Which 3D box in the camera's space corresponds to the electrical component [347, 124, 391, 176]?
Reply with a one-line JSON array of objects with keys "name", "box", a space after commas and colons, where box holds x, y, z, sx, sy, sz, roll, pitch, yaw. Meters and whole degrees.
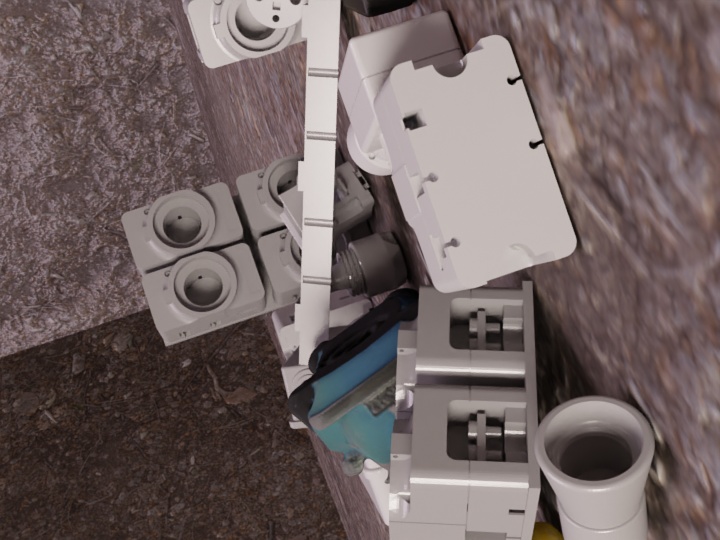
[{"name": "electrical component", "box": [0.017, -0.074, 0.576, 0.078, 0.040, 0.040, 167, 84, -82]}]

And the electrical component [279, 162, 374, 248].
[{"name": "electrical component", "box": [-0.024, -0.047, 0.822, 0.042, 0.064, 0.081, 58, 169, 12]}]

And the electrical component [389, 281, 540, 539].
[{"name": "electrical component", "box": [0.048, 0.104, 0.527, 0.186, 0.060, 0.105, 86, -173, -50]}]

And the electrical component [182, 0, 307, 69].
[{"name": "electrical component", "box": [-0.092, -0.231, 0.771, 0.061, 0.089, 0.150, -130, 22, -69]}]

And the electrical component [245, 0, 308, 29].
[{"name": "electrical component", "box": [-0.053, -0.188, 0.716, 0.055, 0.045, 0.045, -86, -16, -62]}]

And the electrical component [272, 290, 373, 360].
[{"name": "electrical component", "box": [-0.033, 0.054, 1.022, 0.055, 0.089, 0.050, -129, 22, -68]}]

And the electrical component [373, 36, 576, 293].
[{"name": "electrical component", "box": [0.044, -0.040, 0.437, 0.056, 0.050, 0.089, 154, 97, -82]}]

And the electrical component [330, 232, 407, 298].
[{"name": "electrical component", "box": [0.000, 0.000, 0.777, 0.043, 0.062, 0.043, 161, 90, -82]}]

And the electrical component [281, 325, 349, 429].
[{"name": "electrical component", "box": [-0.004, 0.074, 0.798, 0.099, 0.100, 0.048, -51, -49, -69]}]

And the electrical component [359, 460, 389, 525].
[{"name": "electrical component", "box": [0.033, 0.129, 0.796, 0.113, 0.078, 0.057, -135, 25, -72]}]

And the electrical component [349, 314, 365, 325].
[{"name": "electrical component", "box": [0.019, 0.063, 0.867, 0.062, 0.048, 0.048, 64, 171, 7]}]

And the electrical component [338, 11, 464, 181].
[{"name": "electrical component", "box": [0.026, -0.069, 0.501, 0.065, 0.047, 0.076, 127, 124, -80]}]

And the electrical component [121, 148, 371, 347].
[{"name": "electrical component", "box": [-0.090, -0.021, 0.886, 0.060, 0.186, 0.105, 103, 147, -75]}]

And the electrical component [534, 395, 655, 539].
[{"name": "electrical component", "box": [0.094, 0.086, 0.423, 0.044, 0.044, 0.065, -117, 7, -47]}]
